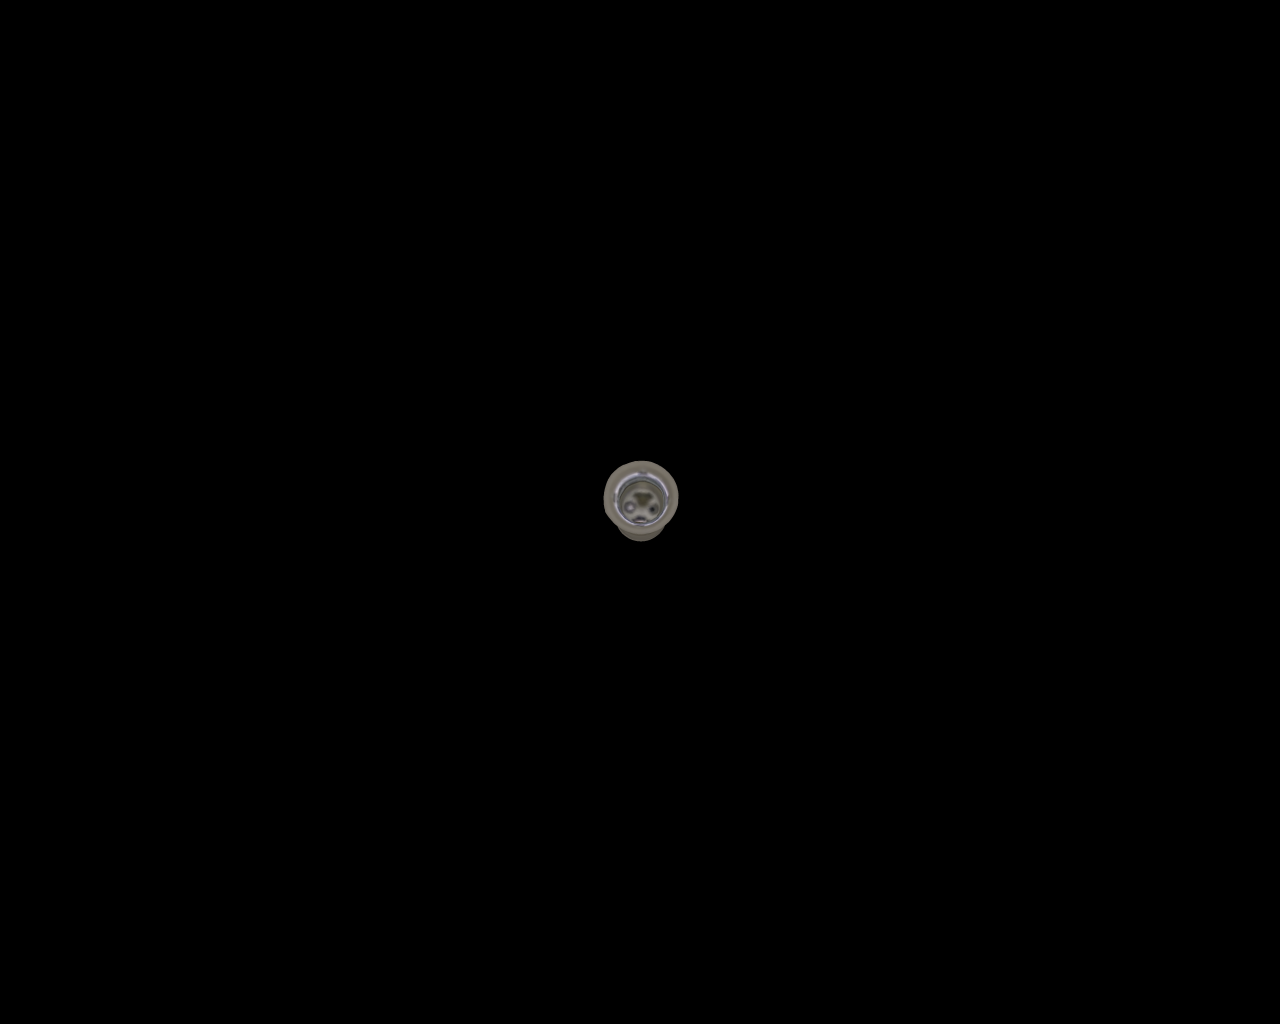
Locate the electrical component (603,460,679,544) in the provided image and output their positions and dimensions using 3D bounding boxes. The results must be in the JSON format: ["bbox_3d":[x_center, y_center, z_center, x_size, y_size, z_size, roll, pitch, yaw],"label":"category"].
[{"bbox_3d":[0.001,-0.003,0.650,0.044,0.044,0.065,0,-11,0],"label":"electrical component"}]
